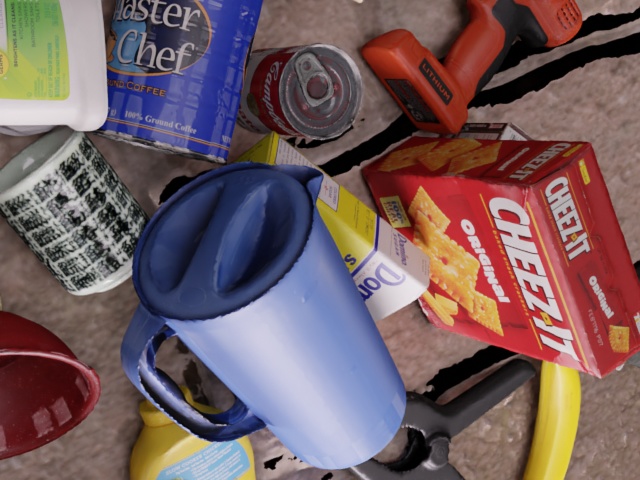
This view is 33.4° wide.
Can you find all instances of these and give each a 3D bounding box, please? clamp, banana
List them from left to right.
[{"bbox_3d":[0.102,0.172,0.942,0.209,0.036,0.164,15,89,-29],"label":"clamp"},{"bbox_3d":[0.211,0.178,0.994,0.069,0.037,0.198,-11,111,-39],"label":"banana"}]

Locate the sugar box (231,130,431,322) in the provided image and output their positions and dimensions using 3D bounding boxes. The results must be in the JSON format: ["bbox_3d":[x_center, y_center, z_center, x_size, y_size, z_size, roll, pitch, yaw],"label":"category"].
[{"bbox_3d":[-0.005,0.001,0.828,0.176,0.093,0.048,38,37,-25],"label":"sugar box"}]

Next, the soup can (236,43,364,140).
[{"bbox_3d":[-0.022,-0.111,0.798,0.068,0.102,0.068,-4,99,-27],"label":"soup can"}]

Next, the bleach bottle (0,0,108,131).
[{"bbox_3d":[-0.258,-0.111,0.635,0.250,0.068,0.102,-6,98,-26],"label":"bleach bottle"}]

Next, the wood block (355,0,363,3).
[{"bbox_3d":[-0.054,-0.252,0.745,0.205,0.090,0.091,18,105,-23],"label":"wood block"}]

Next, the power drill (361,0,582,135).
[{"bbox_3d":[0.122,-0.195,0.886,0.187,0.057,0.184,-47,115,-14],"label":"power drill"}]

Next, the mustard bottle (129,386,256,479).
[{"bbox_3d":[-0.094,0.187,0.828,0.096,0.058,0.191,-26,109,-20],"label":"mustard bottle"}]

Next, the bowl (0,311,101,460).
[{"bbox_3d":[-0.232,0.094,0.715,0.161,0.162,0.055,-3,55,-28],"label":"bowl"}]

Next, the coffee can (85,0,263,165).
[{"bbox_3d":[-0.100,-0.132,0.753,0.102,0.103,0.140,12,92,-29],"label":"coffee can"}]

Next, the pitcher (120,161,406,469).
[{"bbox_3d":[-0.031,0.074,0.775,0.149,0.145,0.242,-14,137,17],"label":"pitcher"}]

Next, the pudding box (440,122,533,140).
[{"bbox_3d":[0.164,-0.057,0.911,0.113,0.090,0.039,36,78,-26],"label":"pudding box"}]

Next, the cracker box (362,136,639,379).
[{"bbox_3d":[0.140,0.006,0.836,0.072,0.214,0.164,-33,111,-22],"label":"cracker box"}]

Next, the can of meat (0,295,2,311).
[{"bbox_3d":[-0.265,0.010,0.714,0.083,0.058,0.102,-10,102,-24],"label":"can of meat"}]

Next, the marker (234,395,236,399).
[{"bbox_3d":[-0.073,0.083,0.846,0.020,0.020,0.121,-24,108,-23],"label":"marker"}]
